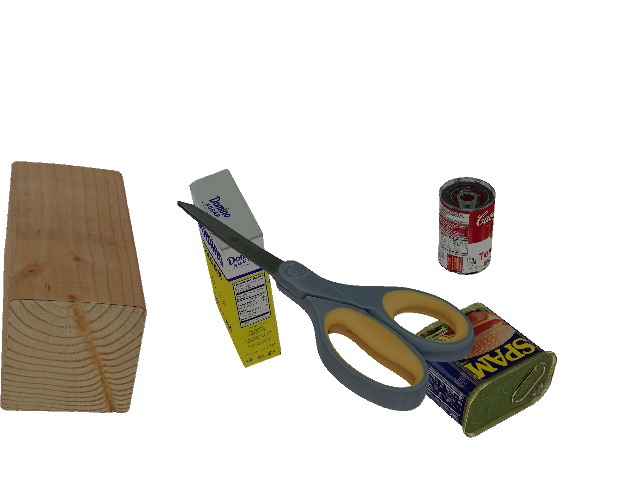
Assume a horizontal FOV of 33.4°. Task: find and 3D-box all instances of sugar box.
[{"bbox_3d":[-0.078,0.029,0.991,0.048,0.093,0.176,-22,-41,-10],"label":"sugar box"}]

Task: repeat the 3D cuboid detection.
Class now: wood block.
[{"bbox_3d":[-0.189,0.028,0.796,0.090,0.091,0.206,5,28,-18],"label":"wood block"}]

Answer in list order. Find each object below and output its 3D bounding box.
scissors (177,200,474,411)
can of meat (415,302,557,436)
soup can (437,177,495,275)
[{"bbox_3d":[0.006,0.022,0.595,0.096,0.016,0.202,-13,40,-30],"label":"scissors"},{"bbox_3d":[0.130,0.104,0.891,0.101,0.057,0.084,-21,43,-32],"label":"can of meat"},{"bbox_3d":[0.178,-0.017,1.310,0.068,0.102,0.068,-2,37,1],"label":"soup can"}]
